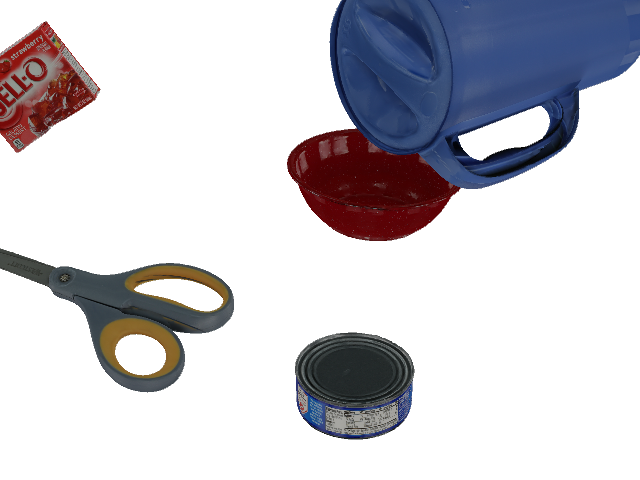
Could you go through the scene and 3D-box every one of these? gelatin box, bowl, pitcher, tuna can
[{"bbox_3d":[-0.242,-0.127,0.892,0.089,0.073,0.030,-31,22,13],"label":"gelatin box"},{"bbox_3d":[0.049,-0.045,0.972,0.162,0.055,0.162,2,30,-1],"label":"bowl"},{"bbox_3d":[0.141,-0.145,0.817,0.242,0.149,0.145,-18,34,-33],"label":"pitcher"},{"bbox_3d":[0.024,0.105,0.772,0.086,0.034,0.086,0,31,0],"label":"tuna can"}]

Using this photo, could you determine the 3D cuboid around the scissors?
[{"bbox_3d":[-0.153,0.042,0.648,0.202,0.096,0.016,5,-39,10],"label":"scissors"}]
